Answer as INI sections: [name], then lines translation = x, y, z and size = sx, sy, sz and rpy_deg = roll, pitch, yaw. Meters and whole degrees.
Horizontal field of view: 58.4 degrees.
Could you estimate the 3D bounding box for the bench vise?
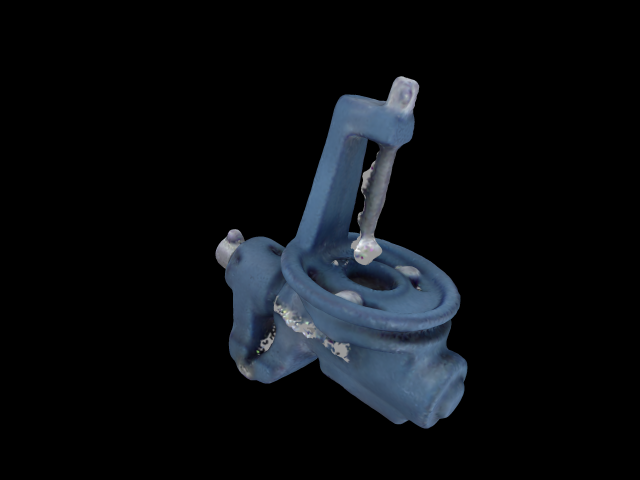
[bench vise]
translation = -0.001, 0.004, 0.389
size = 0.206, 0.220, 0.122
rpy_deg = 5, 15, 20
